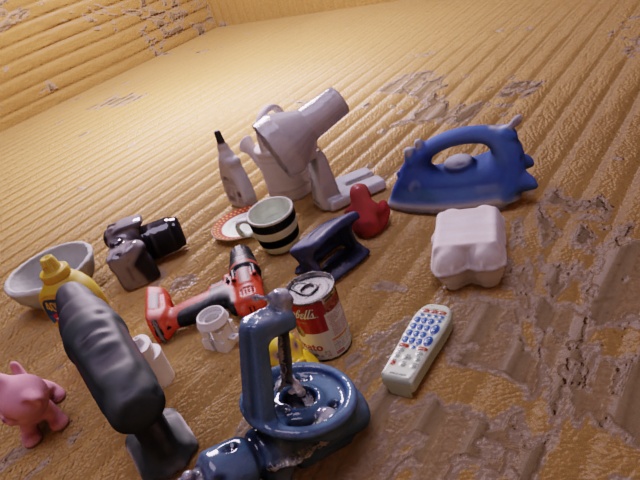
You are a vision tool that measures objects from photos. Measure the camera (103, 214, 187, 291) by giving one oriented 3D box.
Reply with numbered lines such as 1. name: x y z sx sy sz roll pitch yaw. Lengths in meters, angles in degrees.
1. camera: -0.329 0.005 1.084 0.137 0.101 0.143 -22 31 -7

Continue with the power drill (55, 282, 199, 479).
1. power drill: -0.224 0.168 0.658 0.076 0.209 0.228 -32 34 -23

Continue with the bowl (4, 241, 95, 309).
1. bowl: -0.492 0.078 1.074 0.167 0.075 0.167 -13 31 8

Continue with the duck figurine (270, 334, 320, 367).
1. duck figurine: -0.044 0.149 0.718 0.078 0.086 0.104 -31 33 -21

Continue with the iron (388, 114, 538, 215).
1. iron: 0.229 -0.129 0.975 0.257 0.142 0.118 -6 32 18

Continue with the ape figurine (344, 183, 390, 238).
1. ape figurine: 0.077 -0.057 0.984 0.077 0.092 0.076 -2 34 24

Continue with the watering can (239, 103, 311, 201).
1. watering can: -0.091 -0.182 1.173 0.172 0.194 0.101 -7 32 18

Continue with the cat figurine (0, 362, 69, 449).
1. cat figurine: -0.395 0.209 0.769 0.067 0.118 0.127 -29 32 -19

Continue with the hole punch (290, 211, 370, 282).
1. hole punch: 0.008 0.003 0.923 0.109 0.091 0.100 -37 36 -30

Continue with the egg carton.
1. egg carton: 0.216 0.007 0.832 0.107 0.069 0.150 -6 32 19

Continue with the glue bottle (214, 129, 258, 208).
1. glue bottle: -0.183 -0.148 1.185 0.037 0.173 0.077 -38 36 -30

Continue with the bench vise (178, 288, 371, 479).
1. bench vise: -0.046 0.168 0.556 0.121 0.220 0.208 8 39 37

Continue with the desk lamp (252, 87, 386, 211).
1. desk lamp: -0.004 -0.166 1.083 0.203 0.214 0.117 -24 31 -11
